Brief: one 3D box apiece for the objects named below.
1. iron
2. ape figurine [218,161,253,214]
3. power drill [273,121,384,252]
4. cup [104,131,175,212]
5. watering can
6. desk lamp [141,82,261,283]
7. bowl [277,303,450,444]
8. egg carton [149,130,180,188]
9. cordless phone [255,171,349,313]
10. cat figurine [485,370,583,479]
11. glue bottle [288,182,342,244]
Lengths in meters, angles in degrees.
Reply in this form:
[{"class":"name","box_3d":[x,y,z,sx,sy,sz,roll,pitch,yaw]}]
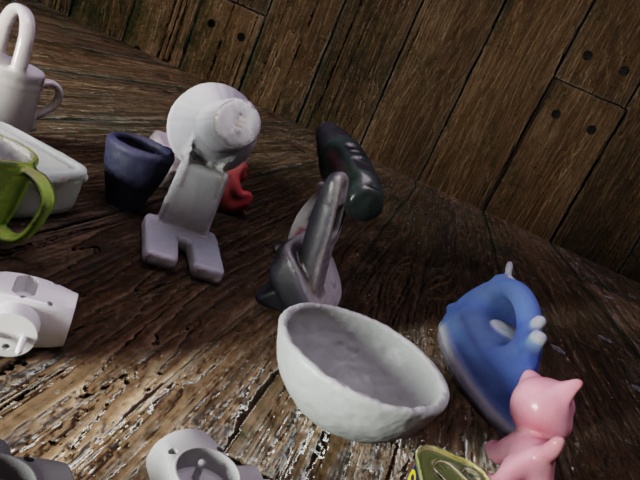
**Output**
[{"class":"iron","box_3d":[0.240,0.124,0.733,0.118,0.141,0.258,23,16,-5]},{"class":"ape figurine","box_3d":[-0.148,-0.095,0.963,0.076,0.092,0.077,7,24,-47]},{"class":"power drill","box_3d":[0.008,-0.055,0.849,0.076,0.208,0.229,15,18,-28]},{"class":"cup","box_3d":[-0.251,-0.091,0.793,0.091,0.095,0.118,28,16,14]},{"class":"watering can","box_3d":[-0.436,-0.226,0.776,0.100,0.194,0.173,29,16,16]},{"class":"desk lamp","box_3d":[-0.142,-0.088,0.725,0.118,0.213,0.202,17,17,-24]},{"class":"bowl","box_3d":[0.028,0.131,0.524,0.167,0.075,0.167,22,16,-6]},{"class":"egg carton","box_3d":[-0.246,-0.133,0.983,0.107,0.069,0.150,16,18,-28]},{"class":"cordless phone","box_3d":[0.006,0.003,0.703,0.094,0.185,0.148,26,16,5]},{"class":"cat figurine","box_3d":[0.210,0.181,0.548,0.067,0.118,0.128,27,16,10]},{"class":"glue bottle","box_3d":[0.013,-0.060,0.935,0.078,0.173,0.037,25,16,4]}]
